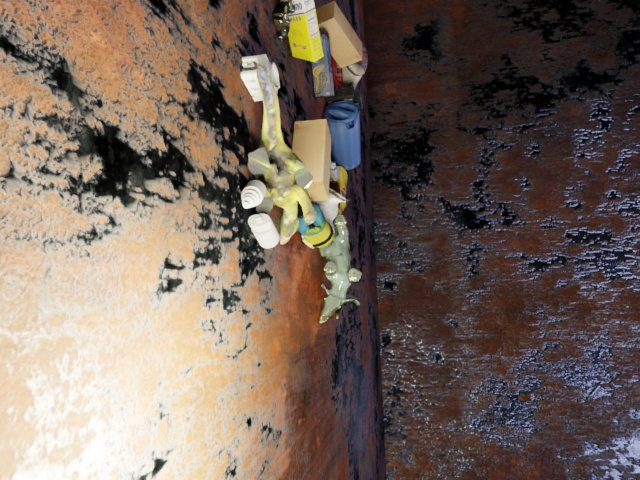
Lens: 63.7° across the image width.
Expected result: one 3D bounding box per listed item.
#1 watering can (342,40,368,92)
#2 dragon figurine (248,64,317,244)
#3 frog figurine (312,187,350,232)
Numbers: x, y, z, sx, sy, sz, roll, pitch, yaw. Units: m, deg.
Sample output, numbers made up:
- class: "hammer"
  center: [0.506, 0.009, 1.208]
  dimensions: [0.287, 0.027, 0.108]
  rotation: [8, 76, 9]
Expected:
- class: "watering can"
  center: [0.120, -0.657, 2.083]
  dimensions: [0.222, 0.104, 0.350]
  rotation: [149, -66, -69]
- class: "dragon figurine"
  center: [-0.090, -0.170, 1.095]
  dimensions: [0.246, 0.122, 0.404]
  rotation: [-112, -165, -68]
- class: "frog figurine"
  center: [0.005, -0.076, 1.514]
  dimensions: [0.159, 0.122, 0.138]
  rotation: [-57, -173, 4]
